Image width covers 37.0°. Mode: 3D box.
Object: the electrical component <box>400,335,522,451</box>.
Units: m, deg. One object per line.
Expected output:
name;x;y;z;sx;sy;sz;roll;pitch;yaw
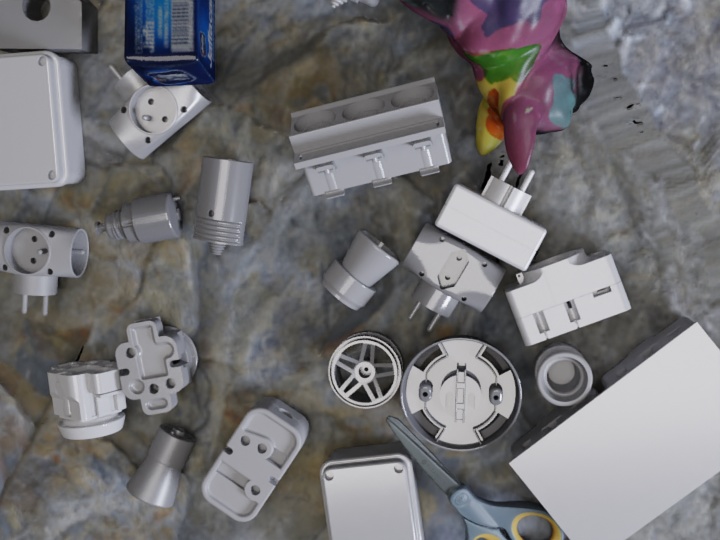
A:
electrical component;0.084;0.101;0.894;0.099;0.064;0.099;1;95;6

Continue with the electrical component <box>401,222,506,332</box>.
electrical component;0.069;0.013;0.898;0.077;0.043;0.079;31;97;3

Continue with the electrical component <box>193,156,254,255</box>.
electrical component;-0.117;-0.053;0.912;0.043;0.043;0.081;9;96;5

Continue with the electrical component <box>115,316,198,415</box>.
electrical component;-0.172;0.079;0.923;0.058;0.057;0.078;-10;94;7

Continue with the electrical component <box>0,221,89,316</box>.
electrical component;-0.281;0.000;0.934;0.077;0.044;0.079;5;96;6

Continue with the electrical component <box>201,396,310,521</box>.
electrical component;-0.088;0.159;0.921;0.054;0.059;0.095;34;98;2

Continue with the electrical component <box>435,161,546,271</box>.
electrical component;0.116;-0.053;0.884;0.083;0.047;0.075;28;98;3

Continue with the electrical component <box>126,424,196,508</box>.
electrical component;-0.171;0.169;0.941;0.044;0.044;0.065;25;93;3

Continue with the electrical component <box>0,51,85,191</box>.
electrical component;-0.284;-0.126;0.916;0.078;0.057;0.113;-3;95;6

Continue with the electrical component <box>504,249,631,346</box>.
electrical component;0.168;0.018;0.884;0.089;0.050;0.055;-21;93;8

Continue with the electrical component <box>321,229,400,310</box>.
electrical component;0.000;0.000;0.903;0.045;0.045;0.055;39;98;1

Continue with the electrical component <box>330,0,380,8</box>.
electrical component;-0.004;-0.259;0.871;0.062;0.061;0.096;24;97;3

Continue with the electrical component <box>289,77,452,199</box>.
electrical component;0.010;-0.106;0.879;0.121;0.078;0.063;-13;123;7

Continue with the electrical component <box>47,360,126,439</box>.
electrical component;-0.234;0.112;0.930;0.078;0.058;0.057;1;100;45

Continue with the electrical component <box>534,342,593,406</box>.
electrical component;0.167;0.085;0.888;0.045;0.055;0.045;1;95;6

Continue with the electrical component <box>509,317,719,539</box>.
electrical component;0.228;0.136;0.883;0.186;0.060;0.105;-39;90;8

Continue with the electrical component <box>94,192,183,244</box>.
electrical component;-0.189;-0.042;0.922;0.078;0.040;0.040;-10;94;7

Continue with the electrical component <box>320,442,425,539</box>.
electrical component;0.012;0.210;0.916;0.078;0.057;0.113;-7;95;7

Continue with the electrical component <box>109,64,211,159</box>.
electrical component;-0.180;-0.148;0.909;0.077;0.044;0.079;-38;91;8
